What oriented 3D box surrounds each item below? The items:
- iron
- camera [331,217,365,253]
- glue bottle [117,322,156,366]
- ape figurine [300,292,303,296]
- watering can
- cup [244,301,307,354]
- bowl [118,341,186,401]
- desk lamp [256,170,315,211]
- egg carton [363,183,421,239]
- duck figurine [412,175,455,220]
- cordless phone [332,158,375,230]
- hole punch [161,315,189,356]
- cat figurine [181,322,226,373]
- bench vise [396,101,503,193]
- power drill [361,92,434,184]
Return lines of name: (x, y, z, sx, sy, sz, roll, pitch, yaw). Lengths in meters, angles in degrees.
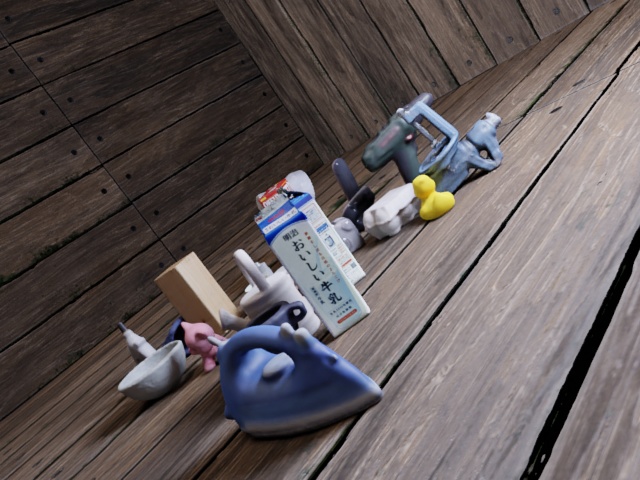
iron: (-0.047, 0.162, 0.740, 0.257, 0.141, 0.119, -25, 15, 45)
camera: (0.013, 0.005, 1.376, 0.143, 0.101, 0.136, -37, 11, -9)
glue bottle: (-0.439, 0.270, 1.403, 0.078, 0.173, 0.037, -26, 14, 40)
ape figurine: (-0.068, 0.122, 1.127, 0.078, 0.092, 0.076, -40, 12, -27)
watering can: (-0.099, 0.104, 1.016, 0.173, 0.194, 0.100, -42, 12, -32)
cup: (-0.054, 0.154, 0.927, 0.117, 0.095, 0.092, -31, 11, 22)
bowl: (-0.359, 0.304, 1.277, 0.167, 0.075, 0.167, -34, 10, 7)
desk lamp: (-0.087, -0.084, 1.779, 0.203, 0.214, 0.117, -40, 11, -23)
egg carton: (0.169, -0.067, 1.295, 0.150, 0.069, 0.107, -40, 12, -28)
duck figurine: (0.227, -0.094, 1.188, 0.077, 0.086, 0.104, -35, 10, -1)
cordless phone: (0.070, -0.115, 1.502, 0.094, 0.185, 0.148, -27, 13, 36)
hole punch: (-0.366, 0.254, 1.476, 0.101, 0.091, 0.109, -30, 11, 23)
cat figurine: (-0.247, 0.211, 1.217, 0.067, 0.118, 0.127, -35, 10, -2)
bench vise: (0.276, -0.224, 1.242, 0.207, 0.220, 0.121, -36, 11, -7)
power drill: (0.223, -0.211, 1.381, 0.229, 0.208, 0.075, -36, 11, -4)
